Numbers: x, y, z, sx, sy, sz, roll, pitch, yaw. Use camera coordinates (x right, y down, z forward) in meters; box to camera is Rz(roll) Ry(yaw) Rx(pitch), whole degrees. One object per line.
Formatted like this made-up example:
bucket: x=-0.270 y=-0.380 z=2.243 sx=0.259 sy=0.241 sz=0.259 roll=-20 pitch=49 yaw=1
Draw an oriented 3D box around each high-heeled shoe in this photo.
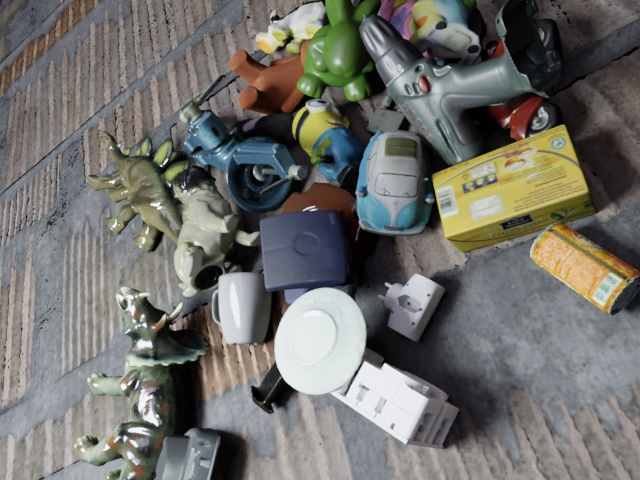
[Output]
high-heeled shoe: x=-0.144 y=-0.209 z=0.984 sx=0.249 sy=0.086 sz=0.145 roll=-23 pitch=58 yaw=30

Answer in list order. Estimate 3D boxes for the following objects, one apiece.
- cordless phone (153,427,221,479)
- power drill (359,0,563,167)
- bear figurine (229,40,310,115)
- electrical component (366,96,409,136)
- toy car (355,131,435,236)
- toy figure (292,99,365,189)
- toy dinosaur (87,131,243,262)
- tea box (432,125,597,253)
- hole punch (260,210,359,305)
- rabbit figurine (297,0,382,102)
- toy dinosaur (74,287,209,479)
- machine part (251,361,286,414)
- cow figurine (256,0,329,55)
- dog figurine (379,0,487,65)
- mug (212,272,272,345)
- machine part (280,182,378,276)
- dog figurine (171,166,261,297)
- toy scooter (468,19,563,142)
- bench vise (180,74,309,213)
cordless phone: x=-0.137 y=0.347 z=0.745 sx=0.184 sy=0.088 sz=0.146 roll=5 pitch=72 yaw=25
power drill: x=0.162 y=-0.206 z=0.644 sx=0.086 sy=0.232 sz=0.207 roll=-40 pitch=14 yaw=-37
bear figurine: x=-0.040 y=-0.297 z=0.927 sx=0.196 sy=0.132 sz=0.120 roll=-26 pitch=68 yaw=30
electrical component: x=0.104 y=-0.180 z=0.838 sx=0.063 sy=0.021 sz=0.094 roll=22 pitch=84 yaw=39
toy car: x=0.107 y=-0.092 z=0.728 sx=0.109 sy=0.102 sz=0.161 roll=7 pitch=67 yaw=3
toy figure: x=0.014 y=-0.151 z=0.852 sx=0.089 sy=0.082 sz=0.180 roll=-36 pitch=56 yaw=14
toy dinosaur: x=-0.311 y=-0.081 z=1.033 sx=0.198 sy=0.105 sz=0.472 roll=-44 pitch=62 yaw=5
tea box: x=0.235 y=-0.059 z=0.663 sx=0.170 sy=0.068 sz=0.098 roll=-18 pitch=62 yaw=26
hole punch: x=-0.018 y=0.019 z=0.725 sx=0.116 sy=0.092 sz=0.142 roll=-19 pitch=59 yaw=20
rabbit figurine: x=0.044 y=-0.286 z=0.805 sx=0.170 sy=0.121 sz=0.159 roll=-114 pitch=37 yaw=-75
toy dinosaur: x=-0.268 y=0.281 z=0.836 sx=0.192 sy=0.131 sz=0.405 roll=-16 pitch=67 yaw=29
machine part: x=-0.048 y=0.181 z=0.758 sx=0.139 sy=0.039 sz=0.084 roll=-53 pitch=21 yaw=11
cow figurine: x=-0.045 y=-0.405 z=1.014 sx=0.168 sy=0.068 sz=0.098 roll=5 pitch=67 yaw=33
dog figurine: x=0.149 y=-0.328 z=0.799 sx=0.191 sy=0.108 sz=0.219 roll=129 pitch=143 yaw=-54
mug: x=-0.126 y=0.110 z=0.832 sx=0.110 sy=0.080 sz=0.107 roll=-11 pitch=72 yaw=27
machine part: x=-0.002 y=-0.002 z=0.811 sx=0.179 sy=0.056 sz=0.179 roll=-14 pitch=62 yaw=28
dog figurine: x=-0.209 y=-0.019 z=0.894 sx=0.172 sy=0.121 sz=0.191 roll=-45 pitch=54 yaw=-8
toy scooter: x=0.249 y=-0.204 z=0.718 sx=0.135 sy=0.075 sz=0.184 roll=-5 pitch=71 yaw=36
bench vise: x=-0.107 y=-0.127 z=0.821 sx=0.129 sy=0.223 sz=0.241 roll=-42 pitch=31 yaw=-23
